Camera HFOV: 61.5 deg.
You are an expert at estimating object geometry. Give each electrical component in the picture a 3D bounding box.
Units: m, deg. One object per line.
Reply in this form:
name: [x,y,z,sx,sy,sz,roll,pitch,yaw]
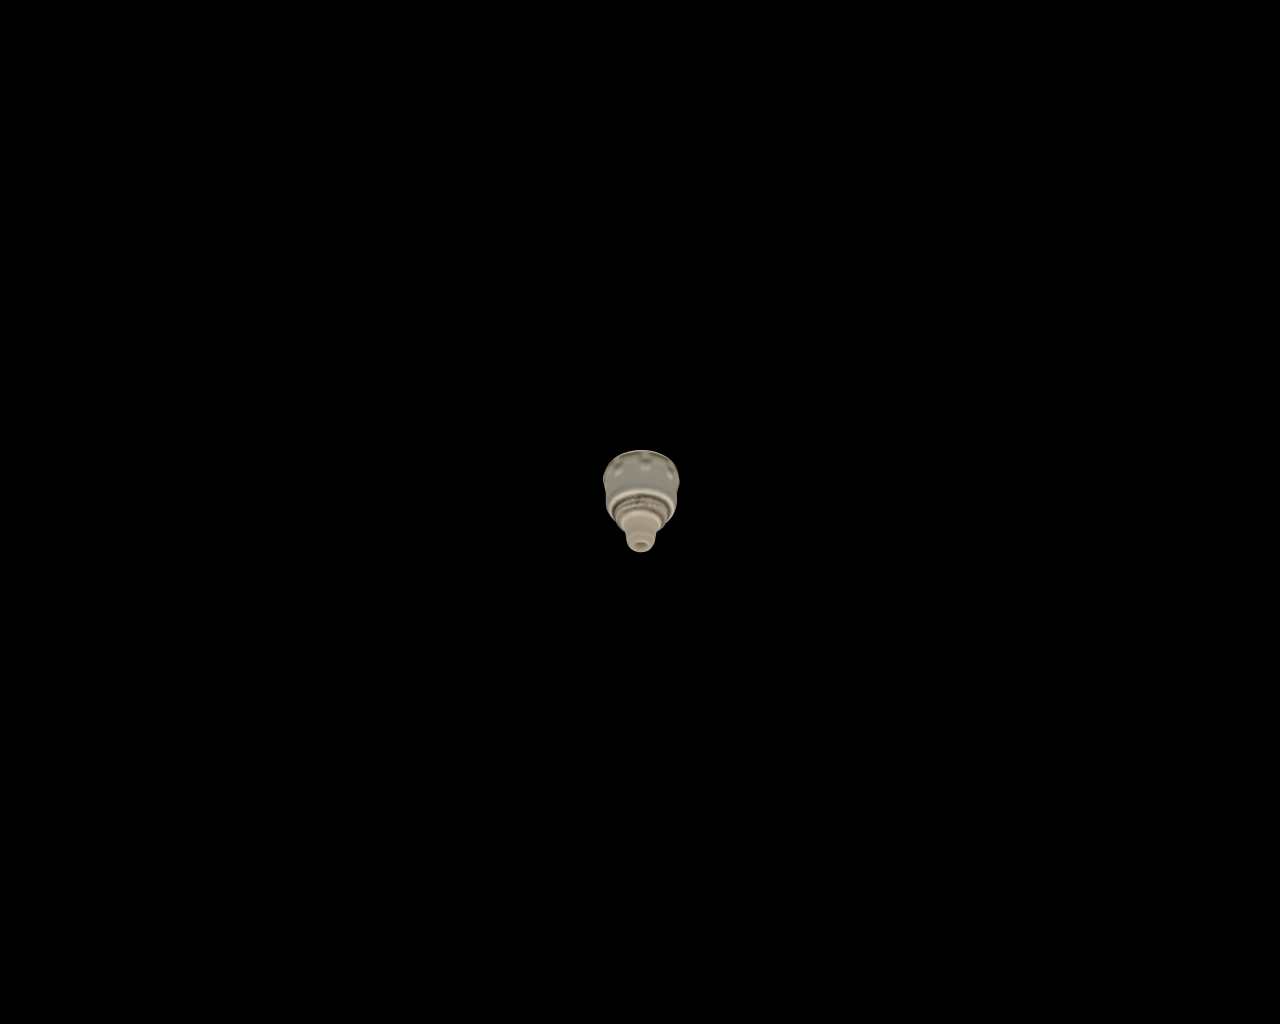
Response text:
electrical component: [0.001,-0.003,0.650,0.048,0.062,0.048,0,-39,0]
